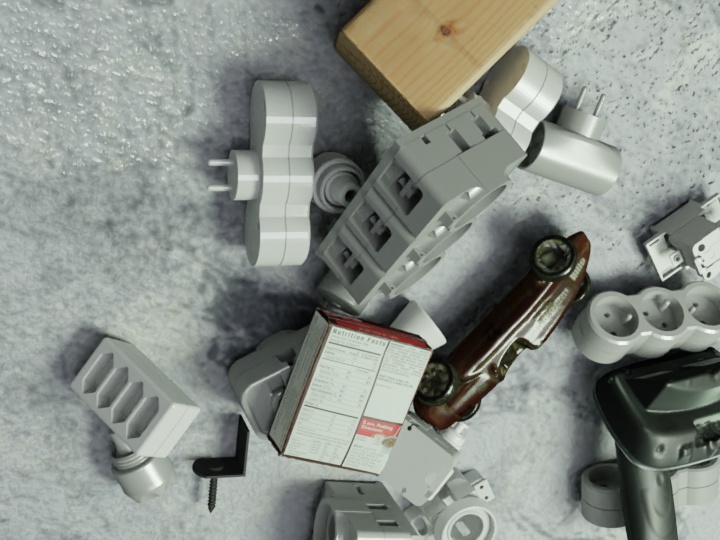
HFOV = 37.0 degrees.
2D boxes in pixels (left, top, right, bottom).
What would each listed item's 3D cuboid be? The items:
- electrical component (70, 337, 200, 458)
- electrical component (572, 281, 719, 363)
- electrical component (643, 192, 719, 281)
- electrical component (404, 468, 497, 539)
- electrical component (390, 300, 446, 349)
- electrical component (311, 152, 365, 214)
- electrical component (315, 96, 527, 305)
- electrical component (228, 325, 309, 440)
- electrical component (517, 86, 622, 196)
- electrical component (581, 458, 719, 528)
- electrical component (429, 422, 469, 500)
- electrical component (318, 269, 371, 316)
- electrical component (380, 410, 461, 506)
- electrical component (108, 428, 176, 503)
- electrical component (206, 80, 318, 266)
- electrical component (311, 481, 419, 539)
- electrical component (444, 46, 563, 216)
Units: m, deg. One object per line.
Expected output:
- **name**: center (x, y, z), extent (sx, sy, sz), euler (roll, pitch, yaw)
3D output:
- **electrical component**: center (-0.159, 0.098, 0.810), extent (0.047, 0.083, 0.076), euler (-53, 154, 4)
- **electrical component**: center (0.251, 0.054, 0.948), extent (0.138, 0.052, 0.073), euler (-6, 151, -15)
- **electrical component**: center (0.292, -0.025, 0.928), extent (0.081, 0.064, 0.042), euler (-34, 115, -5)
- **electrical component**: center (0.085, 0.215, 0.942), extent (0.078, 0.057, 0.058), euler (-29, 116, -8)
- **electrical component**: center (0.035, 0.058, 0.876), extent (0.055, 0.045, 0.045), euler (-38, 116, -3)
- **electrical component**: center (-0.016, -0.063, 0.805), extent (0.043, 0.062, 0.043), euler (-6, 110, -18)
- **electrical component**: center (0.043, -0.043, 0.770), extent (0.089, 0.150, 0.061), euler (-32, 78, -36)
- **electrical component**: center (-0.051, 0.084, 0.846), extent (0.095, 0.059, 0.053), euler (-26, 115, -10)
- **electrical component**: center (0.174, -0.108, 0.867), extent (0.077, 0.044, 0.079), euler (16, 103, -24)
- **electrical component**: center (0.273, 0.216, 1.012), extent (0.138, 0.052, 0.073), euler (-11, 112, -16)
- **electrical component**: center (0.065, 0.161, 0.925), extent (0.040, 0.040, 0.078), euler (36, 94, -26)
- **electrical component**: center (0.000, 0.000, 0.846), extent (0.040, 0.040, 0.078), euler (41, 74, -27)
- **electrical component**: center (0.033, 0.144, 0.883), extent (0.089, 0.056, 0.050), euler (37, 94, 12)
- **electrical component**: center (-0.173, 0.145, 0.833), extent (0.043, 0.043, 0.062), euler (-28, 114, -9)
- **electrical component**: center (-0.076, -0.069, 0.787), extent (0.074, 0.052, 0.138), euler (-2, 109, -19)
- **electrical component**: center (-0.012, 0.265, 0.907), extent (0.062, 0.089, 0.150), euler (7, 106, -22)
- **electrical component**: center (0.089, -0.113, 0.830), extent (0.074, 0.052, 0.138), euler (30, 97, -26)
